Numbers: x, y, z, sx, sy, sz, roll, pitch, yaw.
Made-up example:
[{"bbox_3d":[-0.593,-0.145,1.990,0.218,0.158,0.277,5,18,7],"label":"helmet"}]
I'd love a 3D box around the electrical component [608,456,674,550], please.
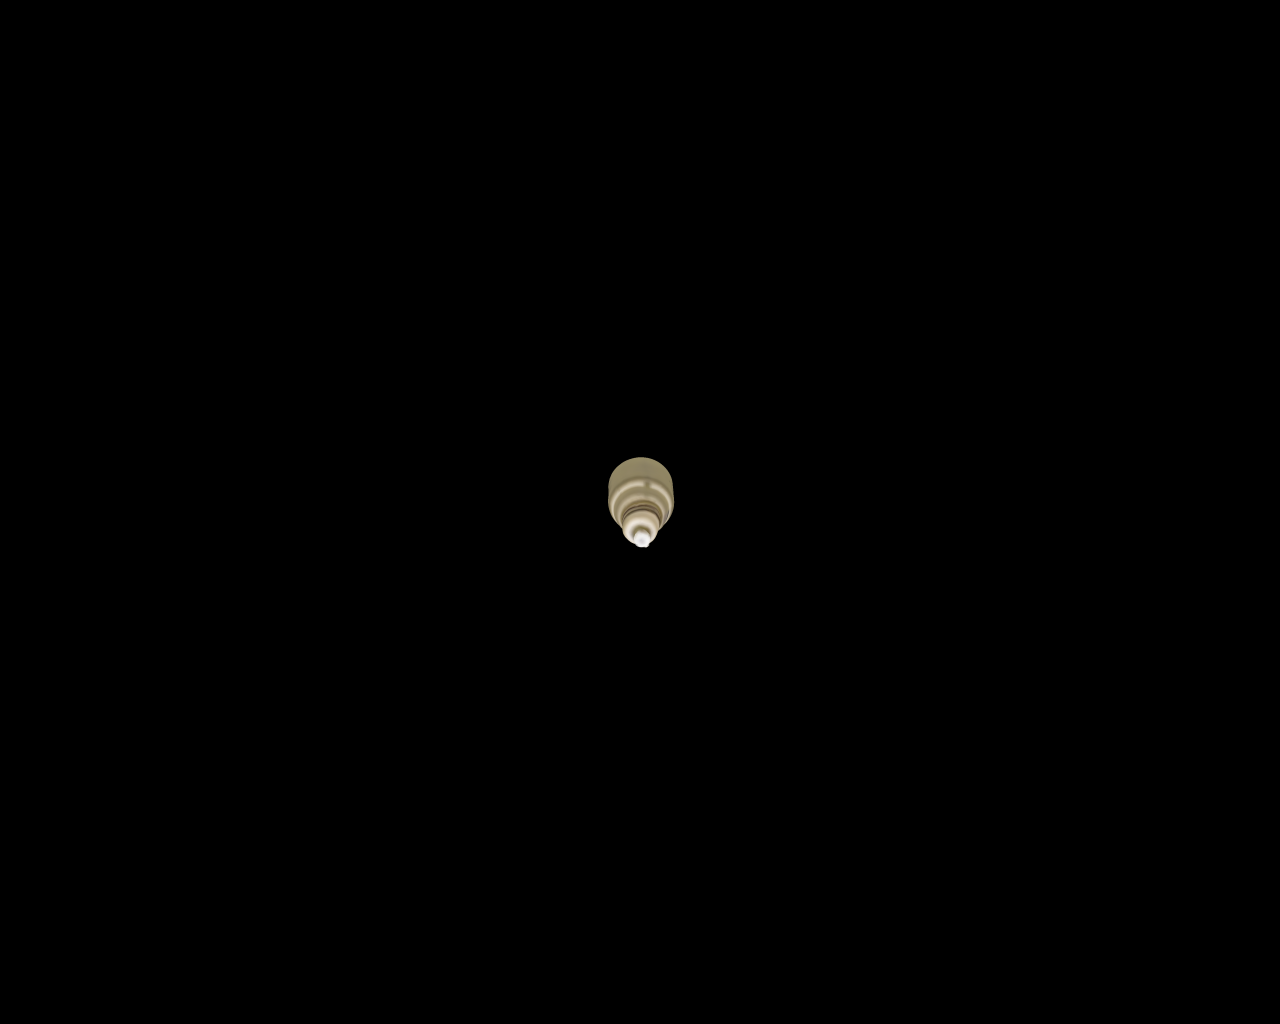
[{"bbox_3d":[0.001,-0.003,0.650,0.040,0.040,0.078,0,30,0],"label":"electrical component"}]
